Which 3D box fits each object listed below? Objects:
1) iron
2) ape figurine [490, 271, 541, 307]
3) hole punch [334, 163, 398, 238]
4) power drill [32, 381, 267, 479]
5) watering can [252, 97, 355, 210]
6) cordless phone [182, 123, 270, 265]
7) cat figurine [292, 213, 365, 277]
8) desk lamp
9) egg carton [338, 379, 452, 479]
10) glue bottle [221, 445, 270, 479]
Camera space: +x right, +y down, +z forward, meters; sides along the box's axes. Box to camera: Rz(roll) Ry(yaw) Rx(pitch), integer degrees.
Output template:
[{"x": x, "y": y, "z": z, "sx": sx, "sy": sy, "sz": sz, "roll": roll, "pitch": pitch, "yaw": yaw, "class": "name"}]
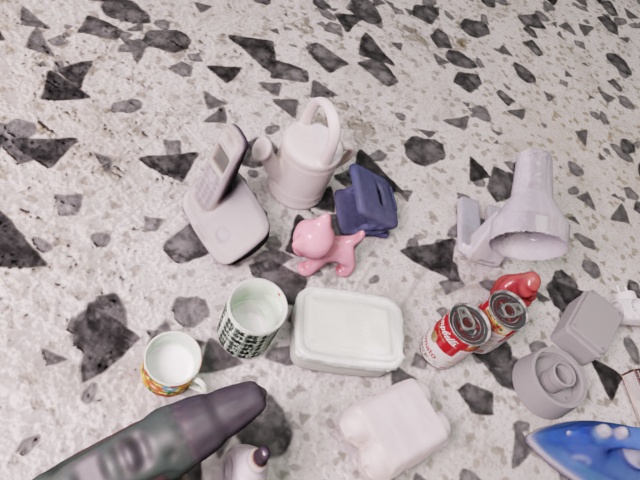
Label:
[{"x": 0.449, "y": 0.305, "z": 0.828, "sx": 0.258, "sy": 0.141, "sz": 0.118, "roll": 18, "pitch": 53, "yaw": -9, "class": "iron"}, {"x": 0.334, "y": 0.084, "z": 0.962, "sx": 0.078, "sy": 0.092, "sz": 0.076, "roll": 14, "pitch": 54, "yaw": -11, "class": "ape figurine"}, {"x": 0.086, "y": -0.068, "z": 0.969, "sx": 0.101, "sy": 0.091, "sz": 0.108, "roll": 3, "pitch": 57, "yaw": -19, "class": "hole punch"}, {"x": -0.176, "y": 0.232, "z": 0.596, "sx": 0.230, "sy": 0.208, "sz": 0.075, "roll": -20, "pitch": 67, "yaw": -30, "class": "power drill"}, {"x": -0.020, "y": -0.140, "z": 0.911, "sx": 0.173, "sy": 0.194, "sz": 0.101, "roll": -33, "pitch": 74, "yaw": -34, "class": "watering can"}, {"x": -0.125, "y": -0.064, "z": 0.827, "sx": 0.094, "sy": 0.185, "sz": 0.147, "roll": -26, "pitch": 70, "yaw": -32, "class": "cordless phone"}, {"x": 0.008, "y": 0.003, "z": 0.875, "sx": 0.128, "sy": 0.117, "sz": 0.067, "roll": -1, "pitch": 58, "yaw": -21, "class": "cat figurine"}, {"x": 0.320, "y": -0.039, "z": 0.962, "sx": 0.118, "sy": 0.213, "sz": 0.203, "roll": 15, "pitch": 54, "yaw": -11, "class": "desk lamp"}, {"x": 0.102, "y": 0.254, "z": 0.775, "sx": 0.151, "sy": 0.069, "sz": 0.107, "roll": -19, "pitch": 66, "yaw": -30, "class": "egg carton"}, {"x": -0.080, "y": 0.258, "z": 0.637, "sx": 0.037, "sy": 0.173, "sz": 0.078, "roll": 8, "pitch": 55, "yaw": -15, "class": "glue bottle"}]
